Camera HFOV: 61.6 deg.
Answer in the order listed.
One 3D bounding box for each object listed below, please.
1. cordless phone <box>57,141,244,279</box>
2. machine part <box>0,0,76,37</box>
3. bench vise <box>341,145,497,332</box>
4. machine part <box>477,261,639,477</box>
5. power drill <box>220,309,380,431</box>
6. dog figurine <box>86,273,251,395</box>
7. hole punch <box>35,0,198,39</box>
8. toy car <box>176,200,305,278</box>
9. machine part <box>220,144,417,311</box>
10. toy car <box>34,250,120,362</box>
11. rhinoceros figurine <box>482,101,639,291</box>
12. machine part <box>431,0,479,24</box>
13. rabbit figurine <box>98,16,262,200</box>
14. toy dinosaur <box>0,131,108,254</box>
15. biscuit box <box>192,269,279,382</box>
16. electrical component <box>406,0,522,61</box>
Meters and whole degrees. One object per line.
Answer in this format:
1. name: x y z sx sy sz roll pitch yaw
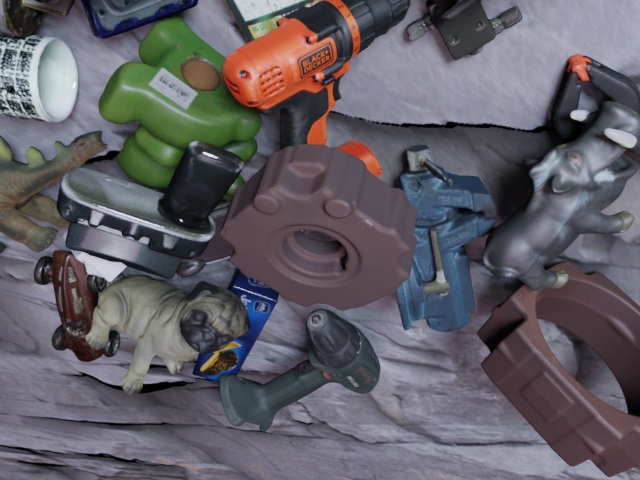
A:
1. cordless phone: -0.154 -0.044 0.482 0.146 0.089 0.184 21 151 -20
2. machine part: -0.338 -0.235 0.465 0.243 0.079 0.079 15 128 -6
3. bench vise: 0.073 0.013 0.598 0.241 0.129 0.223 -11 124 9
4. machine part: 0.293 0.134 0.595 0.201 0.201 0.087 49 140 24
5. power drill: -0.029 0.172 0.710 0.207 0.086 0.231 -33 144 11
6. dog figurine: -0.185 0.079 0.667 0.190 0.121 0.172 -39 89 30
7. hole punch: -0.170 -0.239 0.442 0.142 0.115 0.092 -11 169 19
8. toy car: -0.115 -0.012 0.636 0.202 0.056 0.073 -15 119 16
9. machine part: -0.001 -0.001 0.489 0.179 0.056 0.179 9 142 7
10. toy car: -0.337 0.099 0.749 0.089 0.053 0.202 11 130 1
11. rhinoceros figurine: 0.230 -0.040 0.512 0.112 0.073 0.190 22 117 -21
12. machine part: 0.076 -0.235 0.422 0.039 0.084 0.138 -41 114 2
13. rabbit figurine: -0.138 -0.110 0.544 0.159 0.121 0.170 25 145 -22
14. toy dinosaur: -0.459 -0.039 0.624 0.472 0.105 0.198 -22 116 11
15. biscuit box: -0.114 0.115 0.732 0.063 0.059 0.202 21 127 -11
16. electrical component: 0.128 -0.196 0.484 0.094 0.021 0.063 -25 123 22
